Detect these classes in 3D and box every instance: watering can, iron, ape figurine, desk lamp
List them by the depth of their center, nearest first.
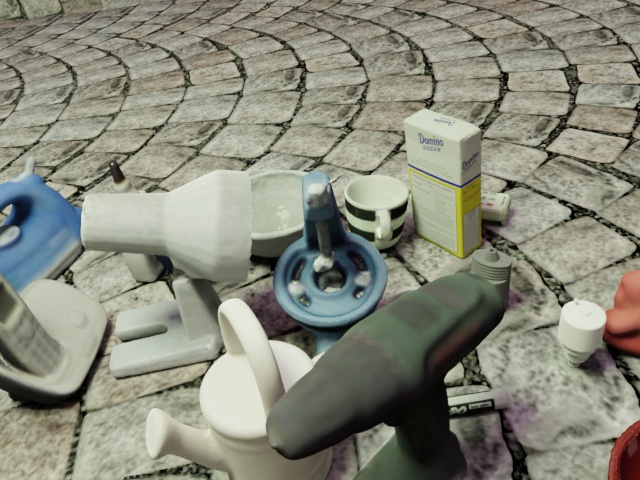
[{"bbox_3d":[-0.055,0.137,0.482,0.100,0.194,0.173,23,47,36],"label":"watering can"},{"bbox_3d":[0.321,0.068,0.581,0.078,0.092,0.076,-24,39,-19],"label":"ape figurine"},{"bbox_3d":[-0.156,0.032,0.627,0.203,0.214,0.117,-12,37,-4],"label":"desk lamp"},{"bbox_3d":[-0.440,0.003,0.785,0.118,0.142,0.258,4,39,17],"label":"iron"}]

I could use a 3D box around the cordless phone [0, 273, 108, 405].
[{"bbox_3d":[-0.317,0.075,0.627,0.094,0.185,0.147,-7,37,3],"label":"cordless phone"}]

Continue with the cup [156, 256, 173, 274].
[{"bbox_3d":[-0.175,0.007,0.764,0.091,0.095,0.117,-7,37,3],"label":"cup"}]

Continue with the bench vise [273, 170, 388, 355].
[{"bbox_3d":[-0.005,0.006,0.625,0.121,0.220,0.206,-19,38,-13],"label":"bench vise"}]

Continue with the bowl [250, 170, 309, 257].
[{"bbox_3d":[-0.060,-0.027,0.802,0.167,0.075,0.167,-6,37,4],"label":"bowl"}]

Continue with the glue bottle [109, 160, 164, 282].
[{"bbox_3d":[-0.245,-0.030,0.762,0.037,0.173,0.078,0,38,13],"label":"glue bottle"}]

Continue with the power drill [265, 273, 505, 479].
[{"bbox_3d":[0.063,0.135,0.448,0.075,0.209,0.230,25,48,37],"label":"power drill"}]
